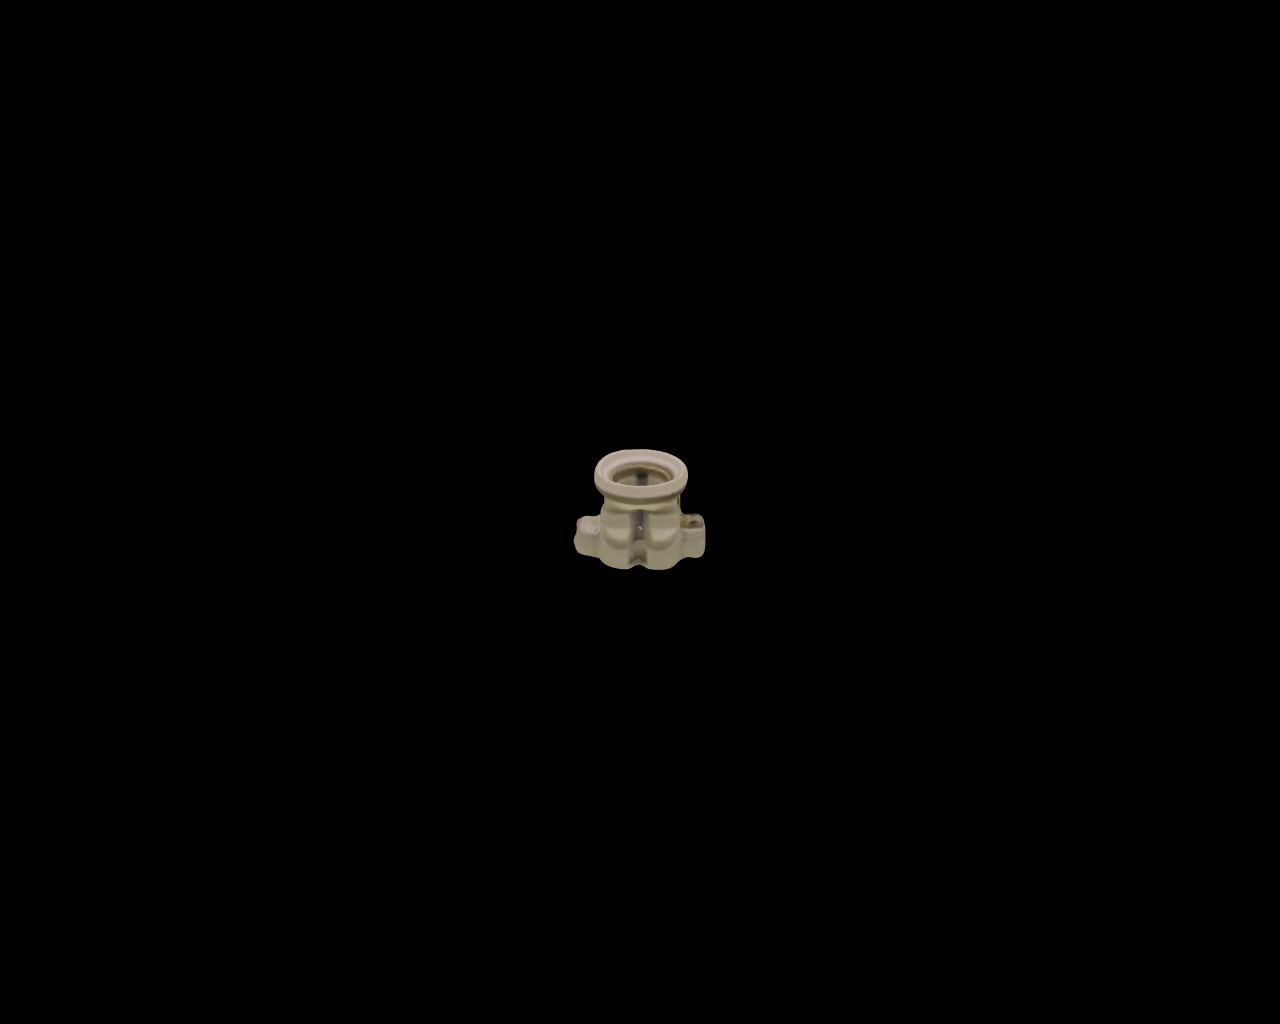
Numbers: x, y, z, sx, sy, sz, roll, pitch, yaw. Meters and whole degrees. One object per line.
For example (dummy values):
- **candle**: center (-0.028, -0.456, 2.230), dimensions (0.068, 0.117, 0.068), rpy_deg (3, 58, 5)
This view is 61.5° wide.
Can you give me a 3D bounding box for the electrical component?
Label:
- **electrical component**: center (0.001, -0.003, 0.650), dimensions (0.078, 0.056, 0.058), rpy_deg (1, 28, 2)
